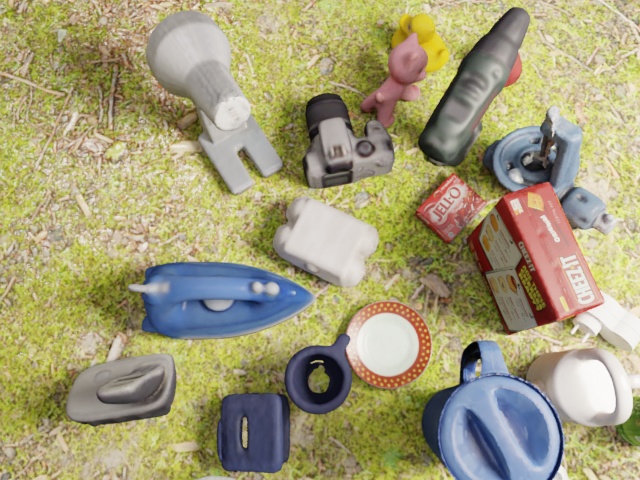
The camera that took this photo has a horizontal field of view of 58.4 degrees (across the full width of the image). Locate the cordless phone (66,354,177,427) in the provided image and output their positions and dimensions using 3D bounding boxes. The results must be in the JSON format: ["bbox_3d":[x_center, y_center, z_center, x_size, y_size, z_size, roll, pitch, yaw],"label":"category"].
[{"bbox_3d":[-0.280,0.201,0.767,0.147,0.185,0.094,-13,76,-2],"label":"cordless phone"}]

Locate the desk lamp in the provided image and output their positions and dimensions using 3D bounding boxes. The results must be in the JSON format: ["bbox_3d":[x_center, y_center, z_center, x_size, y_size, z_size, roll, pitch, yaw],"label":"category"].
[{"bbox_3d":[-0.150,-0.203,0.852,0.118,0.213,0.203,-33,77,-6],"label":"desk lamp"}]

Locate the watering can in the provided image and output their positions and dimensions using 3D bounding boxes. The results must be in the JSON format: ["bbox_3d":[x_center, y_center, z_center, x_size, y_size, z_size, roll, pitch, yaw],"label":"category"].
[{"bbox_3d":[0.341,0.195,0.749,0.173,0.194,0.101,-28,76,-5],"label":"watering can"}]

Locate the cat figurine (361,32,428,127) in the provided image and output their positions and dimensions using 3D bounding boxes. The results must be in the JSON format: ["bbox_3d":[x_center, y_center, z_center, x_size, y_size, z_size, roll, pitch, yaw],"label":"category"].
[{"bbox_3d":[0.124,-0.259,0.909,0.067,0.118,0.128,39,80,11],"label":"cat figurine"}]

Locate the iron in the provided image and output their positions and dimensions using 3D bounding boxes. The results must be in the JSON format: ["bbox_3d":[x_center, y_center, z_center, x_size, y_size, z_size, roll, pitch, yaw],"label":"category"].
[{"bbox_3d":[-0.137,0.076,0.818,0.258,0.141,0.118,-2,76,1],"label":"iron"}]

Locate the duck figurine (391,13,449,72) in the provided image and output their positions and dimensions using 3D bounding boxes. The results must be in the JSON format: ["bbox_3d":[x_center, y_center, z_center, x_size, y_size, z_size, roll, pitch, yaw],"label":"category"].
[{"bbox_3d":[0.169,-0.332,0.943,0.104,0.086,0.077,38,80,10],"label":"duck figurine"}]

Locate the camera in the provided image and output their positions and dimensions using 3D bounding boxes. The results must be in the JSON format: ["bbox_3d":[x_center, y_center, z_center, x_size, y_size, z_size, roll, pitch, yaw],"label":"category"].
[{"bbox_3d":[0.036,-0.165,0.896,0.143,0.101,0.137,-12,76,-1],"label":"camera"}]

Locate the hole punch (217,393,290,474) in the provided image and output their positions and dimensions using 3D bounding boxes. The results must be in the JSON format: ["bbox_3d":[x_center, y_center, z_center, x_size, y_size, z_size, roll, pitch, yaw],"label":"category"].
[{"bbox_3d":[-0.094,0.268,0.794,0.101,0.091,0.108,-3,76,1],"label":"hole punch"}]

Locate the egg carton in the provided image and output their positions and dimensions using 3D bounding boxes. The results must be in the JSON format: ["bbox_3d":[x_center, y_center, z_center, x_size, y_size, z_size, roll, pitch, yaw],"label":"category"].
[{"bbox_3d":[0.008,0.003,0.870,0.150,0.069,0.107,24,78,7],"label":"egg carton"}]

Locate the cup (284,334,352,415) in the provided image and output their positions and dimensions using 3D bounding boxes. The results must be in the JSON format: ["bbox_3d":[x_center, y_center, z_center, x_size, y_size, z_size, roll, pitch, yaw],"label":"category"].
[{"bbox_3d":[0.006,0.186,0.811,0.091,0.095,0.118,32,79,9],"label":"cup"}]

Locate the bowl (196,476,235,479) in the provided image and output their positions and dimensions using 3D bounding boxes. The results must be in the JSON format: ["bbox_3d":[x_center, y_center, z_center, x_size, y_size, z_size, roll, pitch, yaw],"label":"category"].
[{"bbox_3d":[-0.136,0.401,0.770,0.167,0.075,0.167,0,76,1],"label":"bowl"}]

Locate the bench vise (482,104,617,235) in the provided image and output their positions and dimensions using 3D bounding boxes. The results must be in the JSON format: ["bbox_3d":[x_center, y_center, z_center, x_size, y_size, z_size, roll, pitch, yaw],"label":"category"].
[{"bbox_3d":[0.345,-0.104,0.811,0.207,0.220,0.121,26,78,8],"label":"bench vise"}]

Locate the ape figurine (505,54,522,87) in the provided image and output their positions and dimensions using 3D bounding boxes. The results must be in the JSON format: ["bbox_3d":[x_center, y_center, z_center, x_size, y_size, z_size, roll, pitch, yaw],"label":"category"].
[{"bbox_3d":[0.294,-0.291,0.926,0.076,0.092,0.078,34,79,9],"label":"ape figurine"}]

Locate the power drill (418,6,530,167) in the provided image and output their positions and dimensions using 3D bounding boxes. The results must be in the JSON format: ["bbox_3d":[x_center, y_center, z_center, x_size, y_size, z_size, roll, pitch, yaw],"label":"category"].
[{"bbox_3d":[0.216,-0.201,0.845,0.075,0.208,0.230,31,79,9],"label":"power drill"}]
